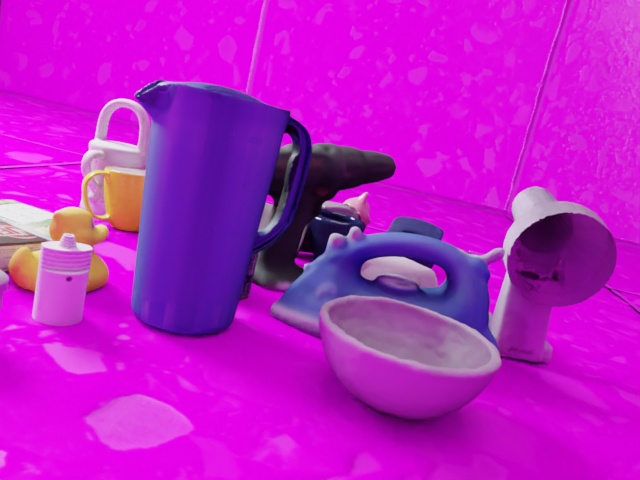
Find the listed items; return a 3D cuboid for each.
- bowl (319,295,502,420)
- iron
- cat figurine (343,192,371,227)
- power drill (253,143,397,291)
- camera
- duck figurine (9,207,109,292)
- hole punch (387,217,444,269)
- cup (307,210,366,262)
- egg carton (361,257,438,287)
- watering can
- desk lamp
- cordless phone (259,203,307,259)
[{"bbox_3d":[0.073,0.113,0.520,0.167,0.075,0.167,13,12,-2],"label":"bowl"},{"bbox_3d":[0.081,0.051,0.658,0.258,0.141,0.118,13,12,0],"label":"iron"},{"bbox_3d":[0.068,-0.039,1.132,0.067,0.118,0.128,13,12,1],"label":"cat figurine"},{"bbox_3d":[-0.019,-0.036,0.791,0.230,0.208,0.075,9,12,-21],"label":"power drill"},{"bbox_3d":[-0.007,-0.024,1.018,0.137,0.101,0.142,7,13,-27],"label":"camera"},{"bbox_3d":[-0.272,0.007,0.610,0.077,0.086,0.105,21,14,34],"label":"duck figurine"},{"bbox_3d":[0.177,0.009,1.090,0.108,0.091,0.101,16,12,15],"label":"hole punch"},{"bbox_3d":[0.008,0.003,0.920,0.117,0.095,0.092,21,14,32],"label":"cup"},{"bbox_3d":[0.091,0.061,0.799,0.151,0.069,0.107,3,16,-42],"label":"egg carton"},{"bbox_3d":[-0.337,-0.141,0.971,0.101,0.194,0.172,12,12,-7],"label":"watering can"},{"bbox_3d":[0.265,0.043,0.725,0.118,0.213,0.203,13,12,1],"label":"desk lamp"},{"bbox_3d":[-0.086,-0.059,0.886,0.147,0.185,0.094,14,12,3],"label":"cordless phone"}]
